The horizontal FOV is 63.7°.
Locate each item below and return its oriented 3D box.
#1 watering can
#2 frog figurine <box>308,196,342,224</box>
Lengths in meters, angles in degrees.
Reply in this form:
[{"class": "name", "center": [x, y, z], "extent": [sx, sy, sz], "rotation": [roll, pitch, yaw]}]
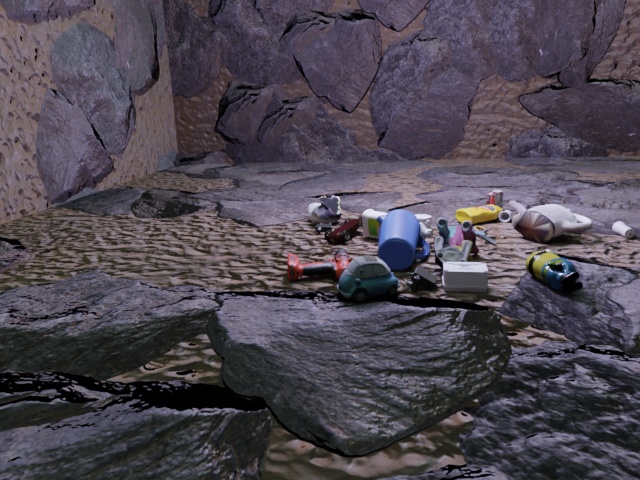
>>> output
[{"class": "watering can", "center": [0.756, -0.075, 1.795], "extent": [0.226, 0.102, 0.350], "rotation": [-13, 21, -31]}, {"class": "frog figurine", "center": [0.006, -0.104, 2.068], "extent": [0.157, 0.123, 0.139], "rotation": [-37, -3, 43]}]
